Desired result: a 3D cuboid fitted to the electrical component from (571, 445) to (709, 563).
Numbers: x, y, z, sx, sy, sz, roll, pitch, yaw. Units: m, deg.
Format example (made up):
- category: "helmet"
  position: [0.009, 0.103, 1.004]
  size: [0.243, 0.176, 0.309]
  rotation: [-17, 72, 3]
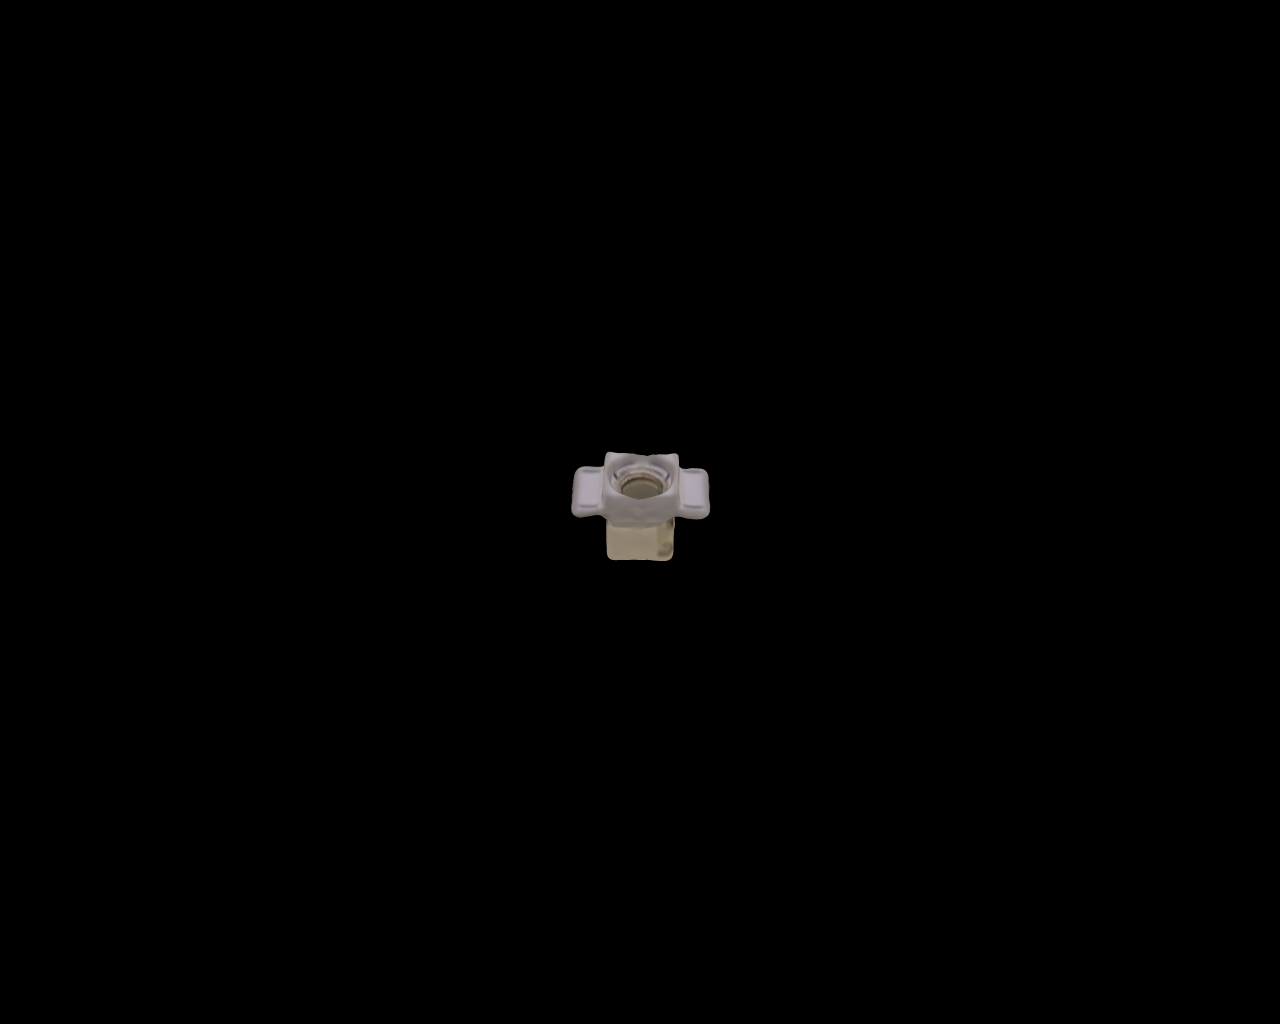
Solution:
- category: "electrical component"
  position: [0.001, -0.003, 0.650]
  size: [0.081, 0.063, 0.042]
  rotation: [2, 43, 2]
